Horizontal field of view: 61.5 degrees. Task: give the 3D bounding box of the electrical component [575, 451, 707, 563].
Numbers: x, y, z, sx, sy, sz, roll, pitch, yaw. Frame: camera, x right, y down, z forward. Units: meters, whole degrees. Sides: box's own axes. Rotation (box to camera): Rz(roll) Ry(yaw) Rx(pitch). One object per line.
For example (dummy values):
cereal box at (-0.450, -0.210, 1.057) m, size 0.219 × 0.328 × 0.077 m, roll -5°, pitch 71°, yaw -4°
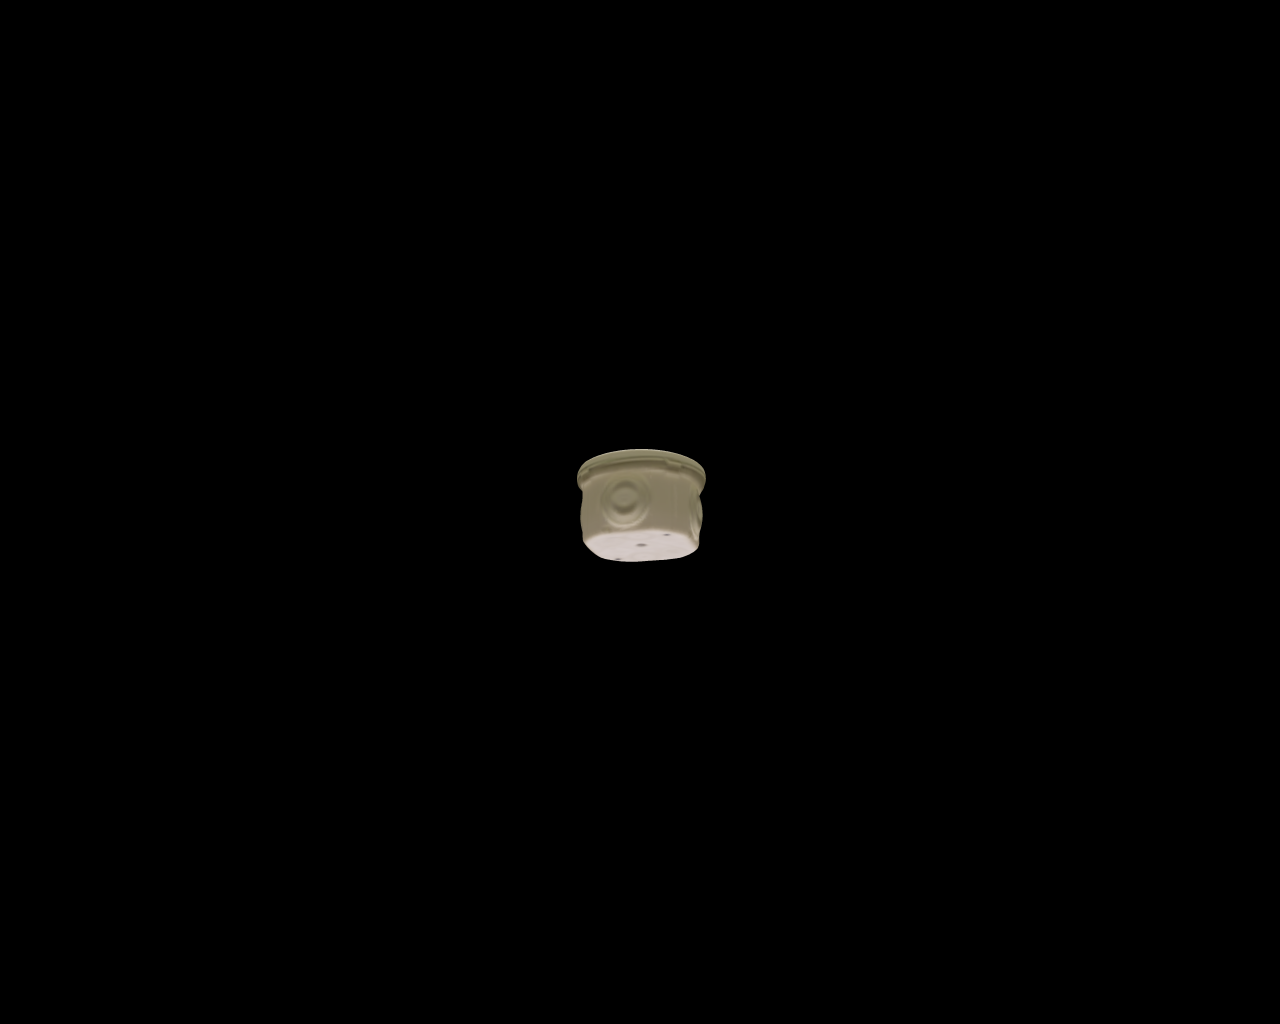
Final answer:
electrical component at (0.001, -0.003, 0.650) m, size 0.080 × 0.051 × 0.080 m, roll 0°, pitch -18°, yaw 0°
